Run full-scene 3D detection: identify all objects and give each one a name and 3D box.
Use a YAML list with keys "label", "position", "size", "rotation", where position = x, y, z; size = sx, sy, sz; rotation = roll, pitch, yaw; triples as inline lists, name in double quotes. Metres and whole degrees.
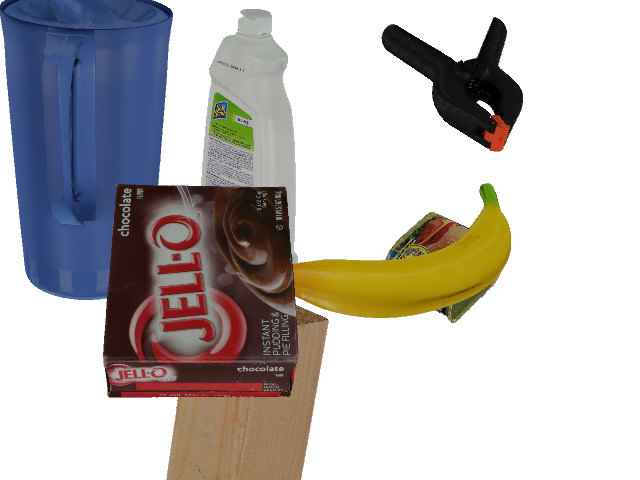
- label: "bleach bottle"
  position: [-0.063, -0.090, 1.009]
  size: [0.103, 0.251, 0.067]
  rotation: [21, 29, 29]
- label: "banana"
  position: [0.066, 0.018, 0.711]
  size: [0.197, 0.037, 0.070]
  rotation: [-21, 52, -36]
- label: "can of meat"
  position: [0.122, 0.023, 1.063]
  size: [0.084, 0.057, 0.101]
  rotation: [26, 45, 28]
- label: "pudding box"
  position: [-0.060, 0.023, 0.532]
  size: [0.090, 0.113, 0.039]
  rotation: [1, -42, -8]
- label: "wood block"
  position: [-0.069, 0.158, 0.954]
  size: [0.090, 0.206, 0.090]
  rotation: [20, 17, 38]
- label: "pitcher"
  position: [-0.193, -0.074, 0.872]
  size: [0.145, 0.243, 0.148]
  rotation: [25, 31, 38]
- label: "clamp"
  position: [0.121, -0.145, 0.952]
  size: [0.120, 0.039, 0.171]
  rotation: [-4, 44, -2]
